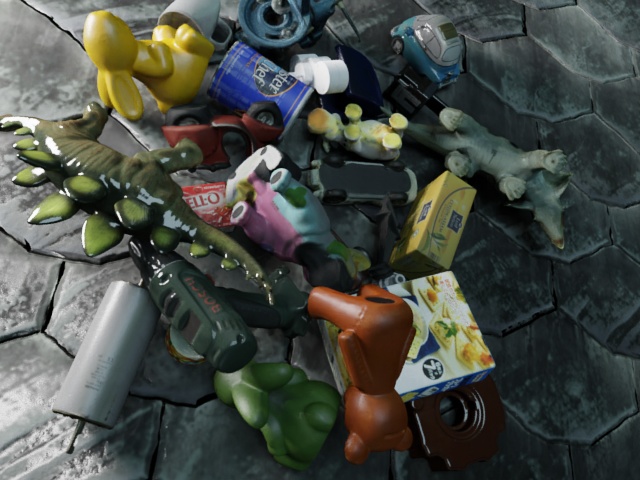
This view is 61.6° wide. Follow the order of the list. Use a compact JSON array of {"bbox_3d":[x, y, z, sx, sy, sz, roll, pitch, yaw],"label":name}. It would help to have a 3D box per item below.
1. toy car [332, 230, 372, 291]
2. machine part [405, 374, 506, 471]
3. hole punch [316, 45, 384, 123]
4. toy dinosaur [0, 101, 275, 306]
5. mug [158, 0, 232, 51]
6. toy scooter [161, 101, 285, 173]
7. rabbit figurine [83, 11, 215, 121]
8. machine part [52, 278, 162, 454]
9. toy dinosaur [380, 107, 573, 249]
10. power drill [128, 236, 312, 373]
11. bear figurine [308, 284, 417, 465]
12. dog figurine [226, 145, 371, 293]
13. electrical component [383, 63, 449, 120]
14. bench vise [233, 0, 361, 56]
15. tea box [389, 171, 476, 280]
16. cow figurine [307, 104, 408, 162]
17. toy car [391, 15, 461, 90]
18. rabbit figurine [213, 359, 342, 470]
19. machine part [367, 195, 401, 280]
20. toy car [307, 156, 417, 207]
[{"bbox_3d":[-0.002,-0.003,0.847,0.089,0.053,0.202,-41,90,-26],"label":"toy car"},{"bbox_3d":[0.201,0.261,0.822,0.179,0.056,0.179,8,68,-20],"label":"machine part"},{"bbox_3d":[0.063,-0.275,0.960,0.116,0.092,0.142,-3,68,-27],"label":"hole punch"},{"bbox_3d":[-0.240,-0.059,0.677,0.472,0.105,0.198,24,35,9],"label":"toy dinosaur"},{"bbox_3d":[-0.197,-0.365,0.894,0.109,0.080,0.107,22,56,-6],"label":"mug"},{"bbox_3d":[-0.144,-0.140,0.821,0.184,0.075,0.135,-4,115,-6],"label":"toy scooter"},{"bbox_3d":[-0.270,-0.262,0.792,0.173,0.122,0.162,17,104,-50],"label":"rabbit figurine"},{"bbox_3d":[-0.260,0.141,0.672,0.079,0.079,0.243,23,63,-12],"label":"machine part"},{"bbox_3d":[0.303,-0.148,0.983,0.405,0.192,0.131,34,97,9],"label":"toy dinosaur"},{"bbox_3d":[-0.120,0.068,0.705,0.207,0.086,0.232,15,25,-50],"label":"power drill"},{"bbox_3d":[0.058,0.163,0.673,0.120,0.132,0.195,-4,102,-34],"label":"bear figurine"},{"bbox_3d":[-0.025,-0.014,0.768,0.108,0.192,0.219,-39,121,10],"label":"dog figurine"},{"bbox_3d":[0.184,-0.265,1.011,0.119,0.075,0.048,42,60,-5],"label":"electrical component"},{"bbox_3d":[-0.042,-0.388,0.886,0.224,0.240,0.129,-22,83,-11],"label":"bench vise"},{"bbox_3d":[0.189,-0.020,0.903,0.068,0.098,0.169,33,60,-9],"label":"tea box"},{"bbox_3d":[0.060,-0.179,0.927,0.167,0.098,0.068,13,71,3],"label":"cow figurine"},{"bbox_3d":[0.220,-0.382,1.054,0.109,0.103,0.161,-24,78,-27],"label":"toy car"},{"bbox_3d":[-0.068,0.212,0.696,0.170,0.159,0.121,25,72,6],"label":"rabbit figurine"},{"bbox_3d":[0.105,0.002,0.864,0.039,0.084,0.139,2,49,16],"label":"machine part"},{"bbox_3d":[0.073,-0.096,0.912,0.202,0.056,0.073,1,76,-20],"label":"toy car"}]
